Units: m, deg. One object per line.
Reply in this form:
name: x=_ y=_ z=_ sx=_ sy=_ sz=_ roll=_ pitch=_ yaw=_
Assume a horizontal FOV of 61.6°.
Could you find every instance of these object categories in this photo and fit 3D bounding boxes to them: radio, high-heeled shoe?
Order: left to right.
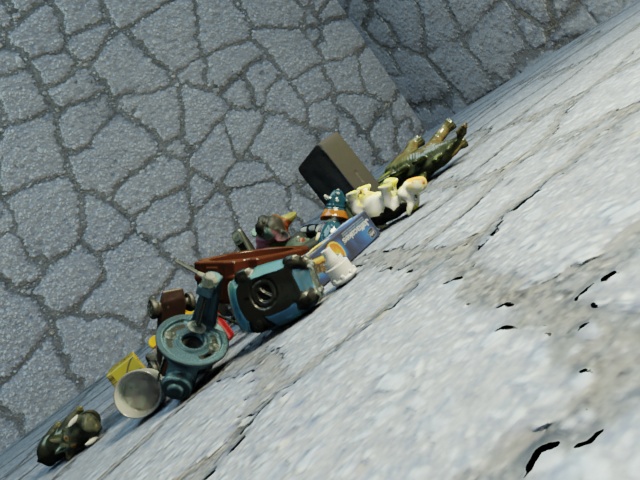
high-heeled shoe: x=0.021 y=-0.027 z=1.451 sx=0.145 sy=0.086 sz=0.249 roll=-33 pitch=11 yaw=18
radio: x=0.059 y=-0.126 z=1.277 sx=0.073 sy=0.229 sz=0.131 roll=-38 pitch=1 yaw=-35

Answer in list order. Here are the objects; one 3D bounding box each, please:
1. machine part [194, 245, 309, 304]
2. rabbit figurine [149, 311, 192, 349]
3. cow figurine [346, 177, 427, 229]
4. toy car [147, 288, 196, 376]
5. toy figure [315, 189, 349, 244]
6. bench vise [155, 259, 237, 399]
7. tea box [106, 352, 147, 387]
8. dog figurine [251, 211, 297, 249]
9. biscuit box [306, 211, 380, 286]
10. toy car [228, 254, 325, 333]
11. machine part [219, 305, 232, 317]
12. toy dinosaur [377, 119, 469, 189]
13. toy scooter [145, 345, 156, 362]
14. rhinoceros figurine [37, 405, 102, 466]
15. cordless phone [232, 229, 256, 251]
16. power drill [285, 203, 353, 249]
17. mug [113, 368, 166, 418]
machine part: x=-0.130 y=0.067 z=1.073 sx=0.201 sy=0.087 sz=0.201 roll=-4 pitch=7 yaw=44
rabbit figurine: x=-0.404 y=0.258 z=1.476 sx=0.162 sy=0.121 sz=0.173 roll=-37 pitch=18 yaw=25
cow figurine: x=0.142 y=-0.072 z=1.078 sx=0.167 sy=0.098 sz=0.068 roll=-8 pitch=15 yaw=37
toy car: x=-0.290 y=0.182 z=1.042 sx=0.089 sy=0.202 sz=0.053 roll=-9 pitch=24 yaw=-32
toy figure: x=0.027 y=-0.030 z=1.114 sx=0.058 sy=0.064 sz=0.154 roll=-20 pitch=57 yaw=53
bench vise: x=-0.202 y=0.141 z=0.916 sx=0.224 sy=0.129 sz=0.240 roll=-59 pitch=-10 yaw=-59
tea box: x=-0.395 y=0.296 z=1.139 sx=0.068 sy=0.098 sz=0.170 roll=-39 pitch=7 yaw=-22
dog figurine: x=-0.104 y=0.002 z=1.451 sx=0.219 sy=0.191 sz=0.108 roll=-29 pitch=39 yaw=56
biscuit box: x=0.028 y=0.023 z=1.027 sx=0.203 sy=0.062 sz=0.059 roll=-40 pitch=8 yaw=-35
toy car: x=-0.063 y=0.083 z=0.884 sx=0.162 sy=0.109 sz=0.103 roll=-25 pitch=-10 yaw=17
machine part: x=-0.209 y=0.147 z=1.388 sx=0.079 sy=0.079 sz=0.243 roll=-40 pitch=7 yaw=-37
toy dinosaur: x=0.226 y=-0.181 z=1.388 sx=0.198 sy=0.105 sz=0.471 roll=-42 pitch=3 yaw=-26
toy scooter: x=-0.311 y=0.243 z=1.206 sx=0.135 sy=0.075 sz=0.184 roll=-39 pitch=9 yaw=-31
rhinoceros figurine: x=-0.517 y=0.403 z=1.110 sx=0.190 sy=0.073 sz=0.112 roll=-34 pitch=4 yaw=25
cordless phone: x=-0.147 y=0.038 z=1.375 sx=0.089 sy=0.184 sz=0.146 roll=-34 pitch=2 yaw=-38
power drill: x=-0.003 y=-0.004 z=1.243 sx=0.207 sy=0.086 sz=0.232 roll=-26 pitch=19 yaw=22
mug: x=-0.306 y=0.263 z=0.969 sx=0.109 sy=0.081 sz=0.107 roll=-31 pitch=-4 yaw=-10
